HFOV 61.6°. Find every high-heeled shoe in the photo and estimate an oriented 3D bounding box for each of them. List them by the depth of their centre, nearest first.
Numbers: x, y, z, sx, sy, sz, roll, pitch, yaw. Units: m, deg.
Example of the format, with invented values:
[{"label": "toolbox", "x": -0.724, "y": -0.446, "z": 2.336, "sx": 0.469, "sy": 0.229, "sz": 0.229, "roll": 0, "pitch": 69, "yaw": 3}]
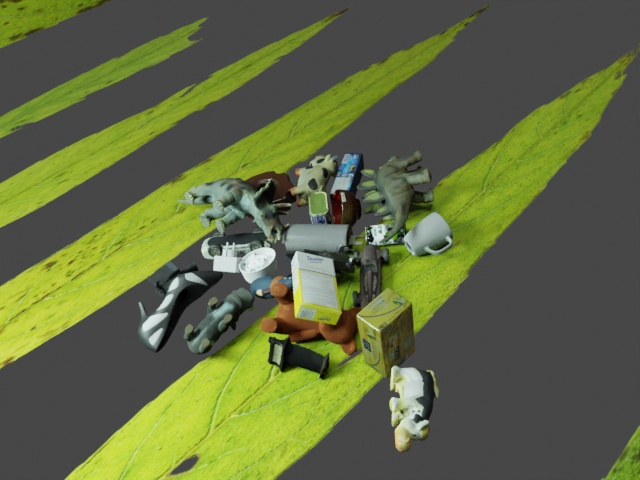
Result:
[{"label": "high-heeled shoe", "x": -0.330, "y": 0.169, "z": 1.316, "sx": 0.249, "sy": 0.086, "sz": 0.145, "roll": -24, "pitch": 60, "yaw": -20}]

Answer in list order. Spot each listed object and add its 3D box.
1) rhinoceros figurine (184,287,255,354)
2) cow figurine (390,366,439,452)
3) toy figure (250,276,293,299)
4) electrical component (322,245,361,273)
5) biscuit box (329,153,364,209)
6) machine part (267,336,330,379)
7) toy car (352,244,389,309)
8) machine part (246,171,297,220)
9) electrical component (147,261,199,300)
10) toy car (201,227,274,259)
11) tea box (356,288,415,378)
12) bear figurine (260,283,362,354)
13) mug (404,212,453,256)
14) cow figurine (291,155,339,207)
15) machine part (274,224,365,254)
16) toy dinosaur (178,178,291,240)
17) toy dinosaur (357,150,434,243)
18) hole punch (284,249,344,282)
[{"label": "rhinoceros figurine", "x": -0.227, "y": 0.187, "z": 1.244, "sx": 0.073, "sy": 0.112, "sz": 0.190, "roll": 34, "pitch": 66, "yaw": 19}, {"label": "cow figurine", "x": 0.183, "y": 0.324, "z": 1.030, "sx": 0.098, "sy": 0.068, "sz": 0.167, "roll": 0, "pitch": 45, "yaw": 5}, {"label": "toy figure", "x": -0.105, "y": 0.112, "z": 1.293, "sx": 0.155, "sy": 0.057, "sz": 0.064, "roll": -7, "pitch": 52, "yaw": 45}, {"label": "electrical component", "x": 0.055, "y": 0.045, "z": 1.314, "sx": 0.078, "sy": 0.045, "sz": 0.102, "roll": 13, "pitch": 16, "yaw": -18}, {"label": "biscuit box", "x": 0.082, "y": -0.175, "z": 1.578, "sx": 0.059, "sy": 0.062, "sz": 0.203, "roll": 3, "pitch": 45, "yaw": 18}, {"label": "machine part", "x": -0.048, "y": 0.255, "z": 1.157, "sx": 0.139, "sy": 0.084, "sz": 0.039, "roll": 13, "pitch": 25, "yaw": 14}, {"label": "toy car", "x": 0.123, "y": 0.087, "z": 1.302, "sx": 0.089, "sy": 0.053, "sz": 0.202, "roll": -1, "pitch": 43, "yaw": 9}, {"label": "machine part", "x": -0.158, "y": -0.137, "z": 1.601, "sx": 0.179, "sy": 0.055, "sz": 0.179, "roll": -7, "pitch": 42, "yaw": 6}, {"label": "electrical component", "x": -0.380, "y": 0.094, "z": 1.399, "sx": 0.048, "sy": 0.074, "sz": 0.119, "roll": 31, "pitch": 62, "yaw": 35}, {"label": "toy car", "x": -0.222, "y": 0.011, "z": 1.463, "sx": 0.202, "sy": 0.056, "sz": 0.073, "roll": -6, "pitch": 36, "yaw": 6}, {"label": "tea box", "x": 0.138, "y": 0.192, "z": 1.101, "sx": 0.098, "sy": 0.169, "sz": 0.068, "roll": -36, "pitch": 47, "yaw": -25}, {"label": "bear figurine", "x": -0.012, "y": 0.178, "z": 1.190, "sx": 0.196, "sy": 0.131, "sz": 0.120, "roll": 10, "pitch": 75, "yaw": 28}, {"label": "mug", "x": 0.273, "y": 0.000, "z": 1.344, "sx": 0.107, "sy": 0.080, "sz": 0.110, "roll": -32, "pitch": 52, "yaw": -3}, {"label": "cow figurine", "x": -0.007, "y": -0.186, "z": 1.597, "sx": 0.127, "sy": 0.085, "sz": 0.195, "roll": -6, "pitch": 41, "yaw": 16}, {"label": "machine part", "x": -0.003, "y": -0.004, "z": 1.407, "sx": 0.243, "sy": 0.079, "sz": 0.079, "roll": 1, "pitch": 45, "yaw": 17}, {"label": "toy dinosaur", "x": -0.242, "y": -0.116, "z": 1.490, "sx": 0.192, "sy": 0.131, "sz": 0.405, "roll": -29, "pitch": 35, "yaw": -28}, {"label": "toy dinosaur", "x": 0.206, "y": -0.131, "z": 1.456, "sx": 0.199, "sy": 0.104, "sz": 0.472, "roll": -14, "pitch": 28, "yaw": 9}, {"label": "hole punch", "x": -0.025, "y": 0.088, "z": 1.324, "sx": 0.116, "sy": 0.092, "sz": 0.142, "roll": -9, "pitch": 28, "yaw": -45}]
